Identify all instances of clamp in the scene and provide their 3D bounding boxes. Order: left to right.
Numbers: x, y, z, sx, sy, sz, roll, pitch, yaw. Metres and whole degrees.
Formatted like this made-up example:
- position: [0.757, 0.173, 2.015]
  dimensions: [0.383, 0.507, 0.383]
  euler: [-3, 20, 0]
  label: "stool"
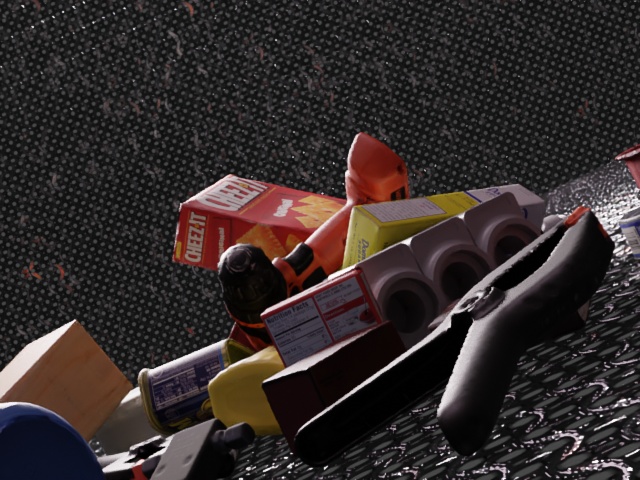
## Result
- position: [-0.134, 0.171, 0.803]
  dimensions: [0.120, 0.039, 0.171]
  euler: [-26, -4, 3]
  label: "clamp"
- position: [0.082, 0.052, 0.571]
  dimensions: [0.209, 0.036, 0.165]
  euler: [-40, 8, -35]
  label: "clamp"

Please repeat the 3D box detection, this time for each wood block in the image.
- position: [-0.274, 0.178, 0.957]
  dimensions: [0.091, 0.090, 0.205]
  euler: [-27, 17, 39]
  label: "wood block"

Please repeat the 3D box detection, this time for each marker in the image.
- position: [-0.067, 0.149, 0.756]
  dimensions: [0.020, 0.020, 0.121]
  euler: [-25, -1, -2]
  label: "marker"

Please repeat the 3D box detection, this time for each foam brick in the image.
- position: [0.015, 0.091, 0.655]
  dimensions: [0.078, 0.053, 0.051]
  euler: [-24, -2, -40]
  label: "foam brick"

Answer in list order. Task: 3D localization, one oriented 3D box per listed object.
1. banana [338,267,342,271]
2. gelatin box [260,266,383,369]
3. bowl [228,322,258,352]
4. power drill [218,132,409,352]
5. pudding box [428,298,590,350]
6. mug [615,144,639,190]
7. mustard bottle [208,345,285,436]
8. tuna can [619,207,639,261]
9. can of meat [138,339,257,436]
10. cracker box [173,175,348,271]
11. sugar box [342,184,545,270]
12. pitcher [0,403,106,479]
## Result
- position: [0.012, 0.020, 1.004]
  dimensions: [0.198, 0.037, 0.069]
  euler: [-23, -18, 18]
  label: "banana"
- position: [0.012, 0.072, 0.717]
  dimensions: [0.073, 0.089, 0.030]
  euler: [-26, 0, 9]
  label: "gelatin box"
- position: [-0.065, 0.109, 1.151]
  dimensions: [0.162, 0.055, 0.162]
  euler: [26, -94, -89]
  label: "bowl"
- position: [-0.006, 0.001, 0.882]
  dimensions: [0.187, 0.057, 0.184]
  euler: [-46, -19, -13]
  label: "power drill"
- position: [0.124, 0.046, 0.685]
  dimensions: [0.090, 0.039, 0.113]
  euler: [-24, 0, 16]
  label: "pudding box"
- position: [0.253, -0.038, 0.698]
  dimensions: [0.093, 0.081, 0.117]
  euler: [-25, 0, 12]
  label: "mug"
- position: [-0.003, 0.098, 0.843]
  dimensions: [0.096, 0.058, 0.191]
  euler: [-13, 4, 25]
  label: "mustard bottle"
- position: [0.269, -0.017, 0.796]
  dimensions: [0.086, 0.034, 0.086]
  euler: [-25, -1, -1]
  label: "tuna can"
- position: [-0.091, 0.129, 0.910]
  dimensions: [0.084, 0.057, 0.102]
  euler: [-23, -27, 15]
  label: "can of meat"
- position: [-0.026, -0.006, 1.132]
  dimensions: [0.214, 0.072, 0.164]
  euler: [13, 16, 10]
  label: "cracker box"
- position: [0.103, 0.011, 0.881]
  dimensions: [0.175, 0.093, 0.048]
  euler: [-8, 31, -29]
  label: "sugar box"
- position: [-0.233, 0.167, 0.535]
  dimensions: [0.243, 0.145, 0.149]
  euler: [-23, 35, 24]
  label: "pitcher"
